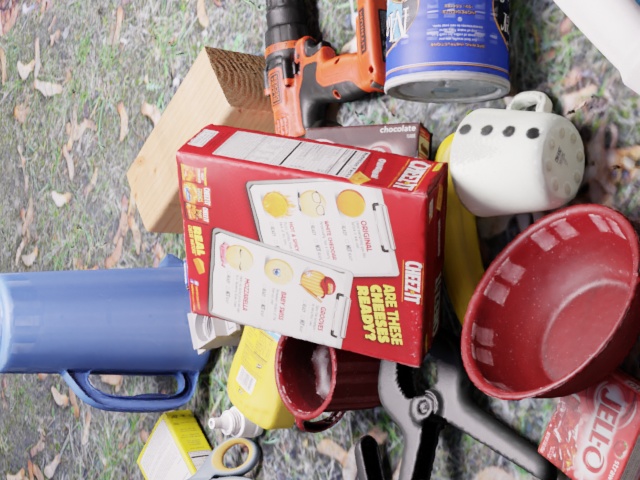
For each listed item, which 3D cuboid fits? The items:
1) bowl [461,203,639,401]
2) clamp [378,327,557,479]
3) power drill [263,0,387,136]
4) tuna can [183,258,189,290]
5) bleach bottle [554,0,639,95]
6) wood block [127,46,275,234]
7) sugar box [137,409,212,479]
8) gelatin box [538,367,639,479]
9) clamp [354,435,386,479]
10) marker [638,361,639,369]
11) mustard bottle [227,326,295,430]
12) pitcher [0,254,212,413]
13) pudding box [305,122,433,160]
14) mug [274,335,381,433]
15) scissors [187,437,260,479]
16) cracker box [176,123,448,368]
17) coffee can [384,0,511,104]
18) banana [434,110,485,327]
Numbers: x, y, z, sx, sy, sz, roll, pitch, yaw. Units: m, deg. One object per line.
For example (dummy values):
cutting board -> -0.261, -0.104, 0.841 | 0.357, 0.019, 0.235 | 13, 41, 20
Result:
bowl -> 0.179, 0.055, 0.774 | 0.162, 0.055, 0.162 | -40, 30, 28
clamp -> 0.092, 0.154, 0.905 | 0.165, 0.036, 0.210 | -42, 50, 23
power drill -> 0.012, -0.189, 1.038 | 0.188, 0.057, 0.184 | -17, 78, 53
tuna can -> -0.103, 0.034, 1.145 | 0.086, 0.085, 0.034 | -14, 78, 51
bleach bottle -> 0.216, -0.174, 0.753 | 0.251, 0.102, 0.068 | 60, 141, 26
wood block -> -0.123, -0.104, 1.177 | 0.206, 0.090, 0.090 | -50, 51, 37
sugar box -> -0.145, 0.289, 1.216 | 0.176, 0.048, 0.093 | 53, 128, 35
gelatin box -> 0.207, 0.137, 0.783 | 0.073, 0.030, 0.089 | 37, 117, 47
clamp -> 0.058, 0.264, 0.960 | 0.120, 0.039, 0.171 | 33, 110, 49
marker -> 0.241, 0.038, 0.754 | 0.020, 0.020, 0.121 | 11, 97, 52
mustard bottle -> -0.038, 0.088, 1.079 | 0.096, 0.058, 0.192 | 38, 118, 51
pitcher -> -0.247, 0.103, 1.198 | 0.149, 0.242, 0.145 | 43, 125, 51
pudding box -> 0.039, -0.053, 0.928 | 0.114, 0.039, 0.090 | 0, 79, 24
mug -> 0.013, 0.128, 0.992 | 0.093, 0.081, 0.117 | 36, 116, 47
scissors -> -0.145, 0.256, 1.169 | 0.202, 0.016, 0.096 | 2, 66, 27
cracker box -> -0.006, 0.001, 0.885 | 0.214, 0.072, 0.164 | 11, 124, 19
coffee can -> 0.105, -0.190, 0.878 | 0.103, 0.102, 0.140 | -3, 85, 52
banana -> 0.118, -0.004, 0.888 | 0.070, 0.037, 0.198 | 133, 133, -79
